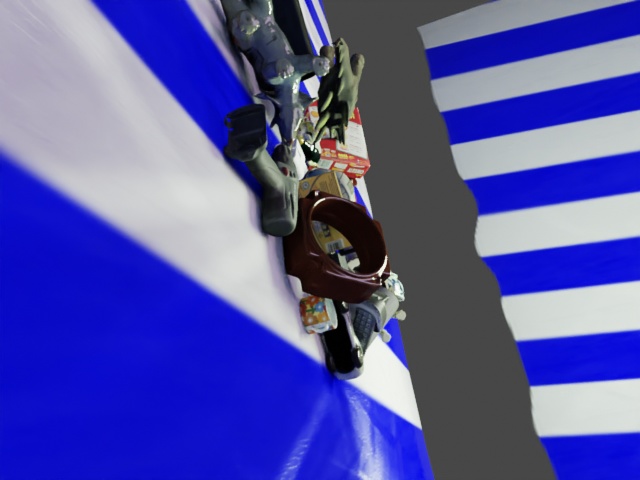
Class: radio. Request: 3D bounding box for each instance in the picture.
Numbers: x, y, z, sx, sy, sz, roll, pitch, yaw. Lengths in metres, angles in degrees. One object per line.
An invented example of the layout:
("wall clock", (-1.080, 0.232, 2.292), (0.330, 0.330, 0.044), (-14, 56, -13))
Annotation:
("radio", (-0.095, -0.453, 1.174), (0.073, 0.131, 0.229), (-36, 110, -76))

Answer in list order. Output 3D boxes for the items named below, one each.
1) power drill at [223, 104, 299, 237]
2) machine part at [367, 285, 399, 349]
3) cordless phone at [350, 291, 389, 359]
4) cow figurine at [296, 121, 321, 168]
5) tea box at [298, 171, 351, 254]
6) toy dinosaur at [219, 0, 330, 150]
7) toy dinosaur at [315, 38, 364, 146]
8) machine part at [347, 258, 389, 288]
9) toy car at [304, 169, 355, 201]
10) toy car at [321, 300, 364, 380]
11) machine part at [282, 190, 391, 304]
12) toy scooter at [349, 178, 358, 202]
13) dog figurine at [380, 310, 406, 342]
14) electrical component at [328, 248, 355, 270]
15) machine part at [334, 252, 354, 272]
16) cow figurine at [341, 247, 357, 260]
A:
("power drill", (-0.095, -0.135, 0.935), (0.207, 0.086, 0.232), (70, 12, -55))
("machine part", (0.113, 0.188, 1.257), (0.243, 0.079, 0.079), (-45, 125, -37))
("cordless phone", (0.059, 0.183, 1.155), (0.088, 0.147, 0.184), (-4, 115, -61))
("cow figurine", (-0.043, -0.237, 1.308), (0.167, 0.068, 0.098), (35, 47, -70))
("tea box", (0.004, -0.056, 1.170), (0.068, 0.098, 0.169), (-177, -108, -77))
("toy dinosaur", (-0.113, -0.380, 1.043), (0.404, 0.131, 0.192), (59, -22, -14))
("toy dinosaur", (0.041, -0.333, 1.218), (0.471, 0.105, 0.198), (81, 15, -70))
("machine part", (0.107, 0.131, 1.370), (0.179, 0.056, 0.179), (20, 58, -36))
("toy car", (0.034, -0.117, 1.356), (0.161, 0.103, 0.109), (56, 24, -15))
("toy car", (0.036, 0.188, 1.097), (0.056, 0.074, 0.201), (-25, 100, -74))
("machine part", (0.033, 0.011, 1.037), (0.201, 0.087, 0.201), (15, 50, -28))
("toy scooter", (0.074, -0.144, 1.585), (0.135, 0.075, 0.183), (-130, -151, -64))
("dog figurine", (0.131, 0.195, 1.538), (0.172, 0.121, 0.191), (48, -8, -17))
("electrical component", (0.037, 0.052, 1.166), (0.075, 0.119, 0.047), (9, 66, -80))
("machine part", (0.062, 0.085, 1.286), (0.139, 0.039, 0.084), (41, 43, -16))
("cow figurine", (0.113, 0.049, 1.497), (0.086, 0.127, 0.194), (43, 5, 23))
